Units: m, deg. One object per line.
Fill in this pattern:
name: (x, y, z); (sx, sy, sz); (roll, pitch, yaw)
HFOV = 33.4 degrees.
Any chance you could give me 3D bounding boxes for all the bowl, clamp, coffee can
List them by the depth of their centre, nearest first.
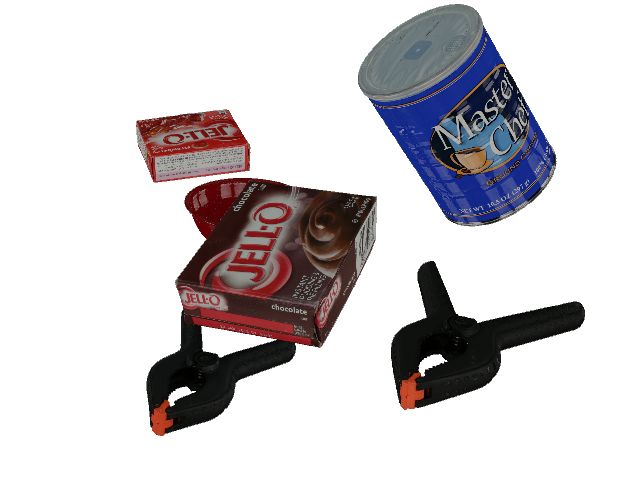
coffee can: (0.107, -0.095, 0.827); (0.103, 0.102, 0.140); (0, -43, 44)
clamp: (0.116, 0.081, 0.943); (0.165, 0.036, 0.209); (19, 33, 33)
clamp: (-0.114, 0.115, 0.990); (0.120, 0.039, 0.171); (20, 32, 26)
bowl: (-0.088, -0.023, 1.321); (0.162, 0.055, 0.162); (4, 25, -2)

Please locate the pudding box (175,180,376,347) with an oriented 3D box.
pudding box: (-0.023, 0.011, 0.652); (0.090, 0.039, 0.113); (9, 37, 19)

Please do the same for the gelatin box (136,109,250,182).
gelatin box: (-0.114, -0.086, 0.951); (0.089, 0.030, 0.073); (-9, 34, -16)
